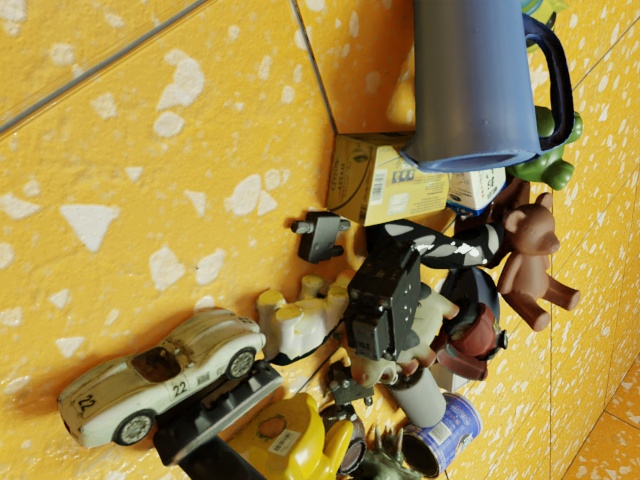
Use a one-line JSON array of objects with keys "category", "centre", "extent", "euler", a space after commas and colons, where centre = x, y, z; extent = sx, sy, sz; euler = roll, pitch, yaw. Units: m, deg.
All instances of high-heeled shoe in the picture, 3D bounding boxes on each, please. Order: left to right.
[{"category": "high-heeled shoe", "centre": [0.170, -0.015, 0.778], "extent": [0.249, 0.086, 0.145], "euler": [-32, 107, -30]}]

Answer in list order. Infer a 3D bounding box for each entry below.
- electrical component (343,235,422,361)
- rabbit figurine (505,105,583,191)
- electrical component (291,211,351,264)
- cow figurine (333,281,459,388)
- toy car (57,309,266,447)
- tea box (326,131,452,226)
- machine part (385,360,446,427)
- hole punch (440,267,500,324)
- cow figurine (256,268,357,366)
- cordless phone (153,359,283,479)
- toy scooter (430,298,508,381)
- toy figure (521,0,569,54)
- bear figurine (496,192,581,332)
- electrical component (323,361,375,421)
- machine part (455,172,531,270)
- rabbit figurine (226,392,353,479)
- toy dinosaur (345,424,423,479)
[{"category": "electrical component", "centre": [0.078, 0.078, 0.654], "extent": [0.134, 0.058, 0.114], "euler": [-54, 143, -41]}, {"category": "rabbit figurine", "centre": [0.307, -0.160, 0.792], "extent": [0.121, 0.159, 0.170], "euler": [-68, 159, 3]}, {"category": "electrical component", "centre": [-0.001, -0.002, 0.647], "extent": [0.094, 0.021, 0.063], "euler": [-3, 113, -47]}, {"category": "cow figurine", "centre": [0.105, 0.130, 0.770], "extent": [0.195, 0.127, 0.085], "euler": [-48, 180, -38]}, {"category": "toy car", "centre": [-0.144, 0.125, 0.520], "extent": [0.202, 0.074, 0.056], "euler": [-27, 129, -35]}, {"category": "tea box", "centre": [0.093, -0.082, 0.669], "extent": [0.169, 0.068, 0.098], "euler": [-12, 118, -45]}, {"category": "machine part", "centre": [0.160, 0.254, 0.915], "extent": [0.079, 0.079, 0.243], "euler": [-49, 139, -17]}, {"category": "hole punch", "centre": [0.273, 0.107, 0.952], "extent": [0.142, 0.092, 0.115], "euler": [22, 89, -47]}, {"category": "cow figurine", "centre": [-0.001, 0.096, 0.663], "extent": [0.167, 0.068, 0.098], "euler": [-17, 123, -40]}, {"category": "cordless phone", "centre": [-0.077, 0.198, 0.547], "extent": [0.146, 0.184, 0.088], "euler": [-31, 126, -33]}, {"category": "toy scooter", "centre": [0.238, 0.172, 0.866], "extent": [0.183, 0.135, 0.075], "euler": [-53, -176, 48]}, {"category": "toy figure", "centre": [0.263, -0.318, 0.719], "extent": [0.089, 0.082, 0.180], "euler": [-52, 151, 16]}, {"category": "bear figurine", "centre": [0.364, 0.032, 0.890], "extent": [0.120, 0.132, 0.195], "euler": [-23, 134, -24]}, {"category": "electrical component", "centre": [0.042, 0.219, 0.780], "extent": [0.078, 0.045, 0.102], "euler": [-8, 126, -5]}, {"category": "machine part", "centre": [0.303, -0.035, 0.931], "extent": [0.179, 0.056, 0.179], "euler": [-23, 125, -37]}, {"category": "rabbit figurine", "centre": [-0.028, 0.296, 0.707], "extent": [0.162, 0.122, 0.173], "euler": [-47, 122, -51]}, {"category": "toy dinosaur", "centre": [0.019, 0.444, 0.843], "extent": [0.405, 0.131, 0.192], "euler": [-20, 112, -35]}]
